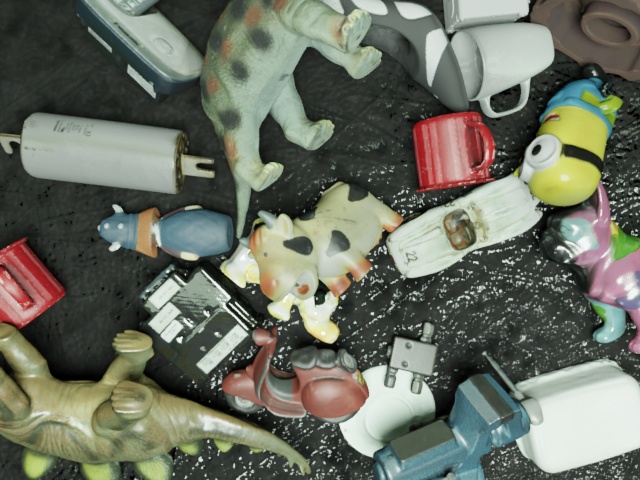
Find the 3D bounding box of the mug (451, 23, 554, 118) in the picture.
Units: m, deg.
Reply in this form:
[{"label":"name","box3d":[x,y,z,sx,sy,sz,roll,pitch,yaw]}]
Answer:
[{"label":"mug","box3d":[0.223,-0.206,0.638,0.107,0.081,0.109,-19,94,-9]}]

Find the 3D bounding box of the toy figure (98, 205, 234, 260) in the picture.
[{"label":"toy figure","box3d":[-0.184,-0.008,0.646,0.155,0.064,0.057,1,135,1]}]

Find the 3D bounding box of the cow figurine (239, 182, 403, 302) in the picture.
[{"label":"cow figurine","box3d":[-0.001,-0.002,0.604,0.127,0.195,0.085,42,137,0]}]

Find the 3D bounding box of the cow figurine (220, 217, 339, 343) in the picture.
[{"label":"cow figurine","box3d":[-0.031,0.050,0.660,0.167,0.068,0.098,37,83,-9]}]

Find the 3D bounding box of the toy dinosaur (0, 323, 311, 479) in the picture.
[{"label":"toy dinosaur","box3d":[-0.231,0.203,0.619,0.472,0.105,0.198,11,128,-3]}]

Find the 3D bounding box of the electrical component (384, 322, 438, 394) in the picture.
[{"label":"electrical component","box3d":[0.117,0.149,0.697,0.063,0.021,0.094,14,84,0]}]

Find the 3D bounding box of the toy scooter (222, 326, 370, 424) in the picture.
[{"label":"toy scooter","box3d":[-0.029,0.159,0.650,0.184,0.075,0.135,2,125,0]}]

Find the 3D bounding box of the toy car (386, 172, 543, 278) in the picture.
[{"label":"toy car","box3d":[0.181,-0.019,0.668,0.202,0.056,0.073,-25,97,0]}]

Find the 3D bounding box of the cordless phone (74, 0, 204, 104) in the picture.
[{"label":"cordless phone","box3d":[-0.165,-0.262,0.614,0.146,0.089,0.184,43,74,-7]}]

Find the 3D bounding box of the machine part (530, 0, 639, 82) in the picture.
[{"label":"machine part","box3d":[0.329,-0.245,0.596,0.179,0.179,0.056,30,93,-7]}]

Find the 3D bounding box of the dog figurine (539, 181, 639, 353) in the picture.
[{"label":"dog figurine","box3d":[0.378,0.018,0.662,0.192,0.108,0.219,-24,95,0]}]

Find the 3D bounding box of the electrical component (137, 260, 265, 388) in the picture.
[{"label":"electrical component","box3d":[-0.153,0.092,0.660,0.115,0.058,0.134,-43,97,0]}]

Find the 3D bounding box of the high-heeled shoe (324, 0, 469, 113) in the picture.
[{"label":"high-heeled shoe","box3d":[0.058,-0.222,0.627,0.145,0.086,0.248,-34,93,4]}]

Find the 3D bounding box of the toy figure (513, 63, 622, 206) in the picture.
[{"label":"toy figure","box3d":[0.296,-0.122,0.625,0.089,0.082,0.180,26,65,19]}]

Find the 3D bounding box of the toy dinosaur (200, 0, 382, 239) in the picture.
[{"label":"toy dinosaur","box3d":[-0.060,-0.193,0.576,0.192,0.131,0.404,47,119,13]}]

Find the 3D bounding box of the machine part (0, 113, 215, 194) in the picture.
[{"label":"machine part","box3d":[-0.244,-0.100,0.621,0.243,0.079,0.079,8,96,-4]}]

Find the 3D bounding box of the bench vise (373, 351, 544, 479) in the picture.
[{"label":"bench vise","box3d":[0.171,0.278,0.670,0.224,0.129,0.240,-25,129,-24]}]
